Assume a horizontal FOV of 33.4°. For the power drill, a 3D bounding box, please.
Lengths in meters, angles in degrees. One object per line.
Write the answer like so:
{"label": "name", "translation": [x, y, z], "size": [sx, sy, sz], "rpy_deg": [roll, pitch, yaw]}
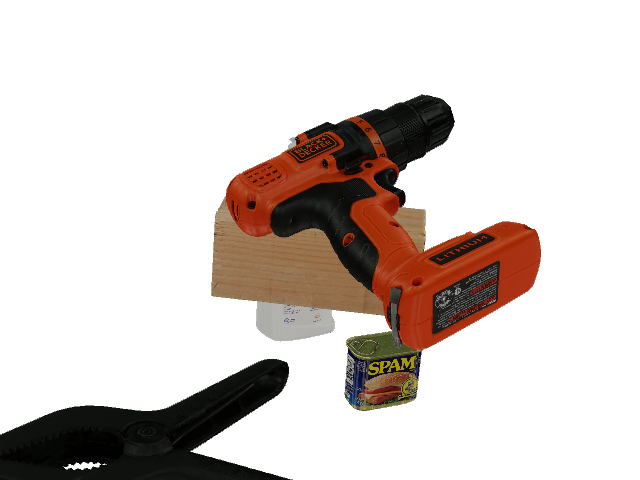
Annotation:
{"label": "power drill", "translation": [0.056, -0.021, 0.707], "size": [0.184, 0.057, 0.188], "rpy_deg": [-28, 44, -21]}

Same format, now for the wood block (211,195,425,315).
{"label": "wood block", "translation": [-0.001, 0.013, 1.088], "size": [0.206, 0.091, 0.090], "rpy_deg": [7, 22, 3]}

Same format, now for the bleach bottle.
{"label": "bleach bottle", "translation": [-0.025, -0.004, 1.327], "size": [0.102, 0.251, 0.068], "rpy_deg": [-8, 23, -33]}

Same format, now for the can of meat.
{"label": "can of meat", "translation": [0.083, 0.173, 1.416], "size": [0.102, 0.084, 0.057], "rpy_deg": [-6, 25, -22]}

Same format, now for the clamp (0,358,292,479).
{"label": "clamp", "translation": [-0.092, 0.115, 0.592], "size": [0.209, 0.036, 0.164], "rpy_deg": [-1, 22, -10]}
